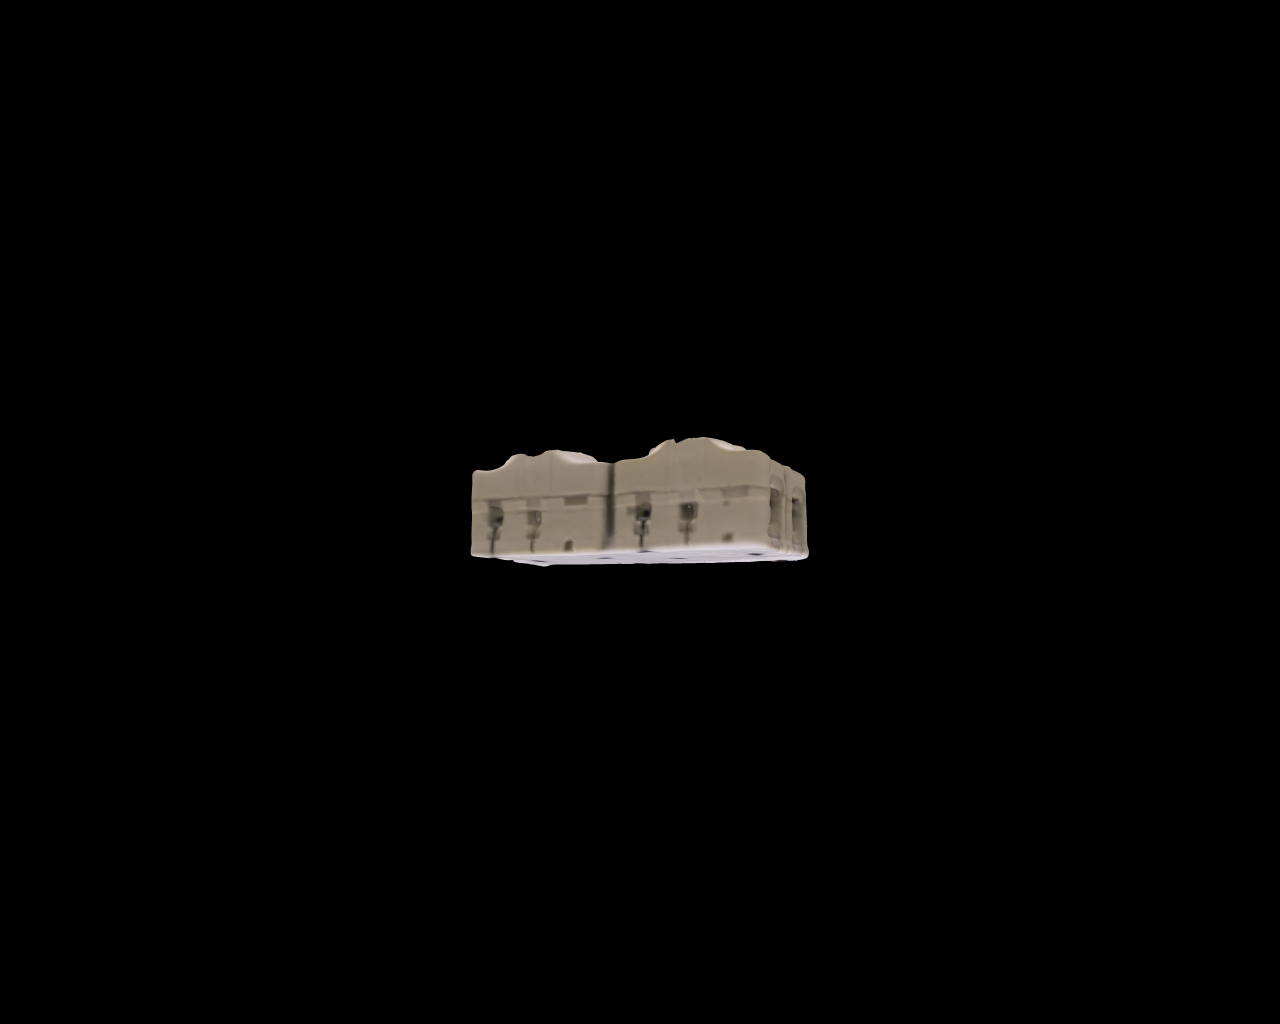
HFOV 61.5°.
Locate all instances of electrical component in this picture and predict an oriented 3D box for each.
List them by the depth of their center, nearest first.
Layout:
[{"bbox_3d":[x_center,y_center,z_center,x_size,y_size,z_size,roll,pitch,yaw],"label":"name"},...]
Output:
[{"bbox_3d":[0.001,-0.003,0.650,0.186,0.060,0.105,-3,-7,22],"label":"electrical component"}]
